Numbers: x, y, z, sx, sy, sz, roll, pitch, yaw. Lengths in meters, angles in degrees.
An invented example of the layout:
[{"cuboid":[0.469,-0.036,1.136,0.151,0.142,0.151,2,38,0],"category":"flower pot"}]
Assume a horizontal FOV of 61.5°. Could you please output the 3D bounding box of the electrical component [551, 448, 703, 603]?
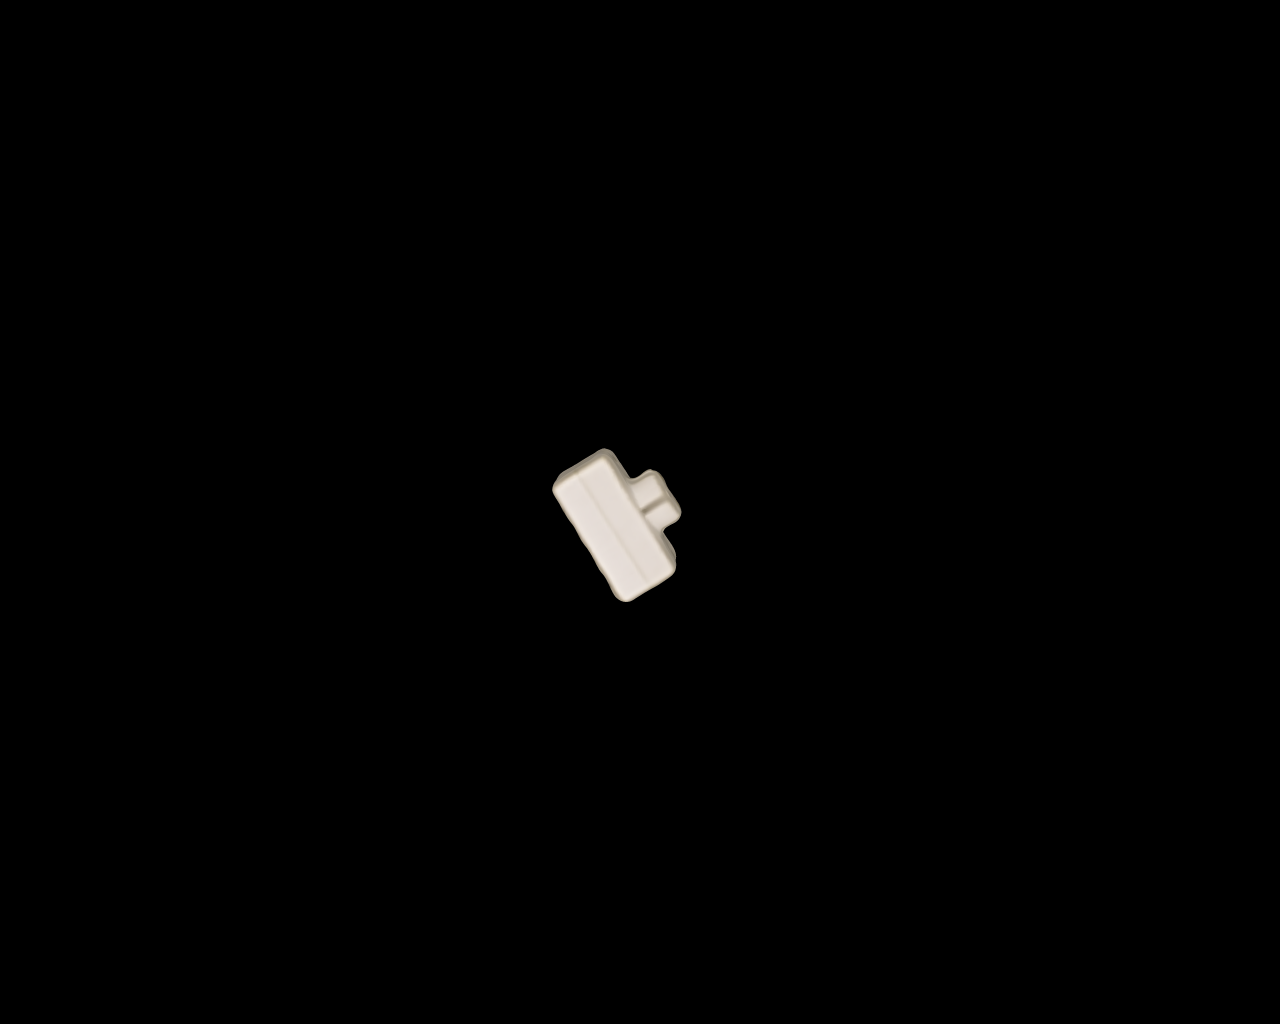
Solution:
[{"cuboid":[0.001,-0.003,0.650,0.076,0.083,0.047,-31,8,5],"category":"electrical component"}]
